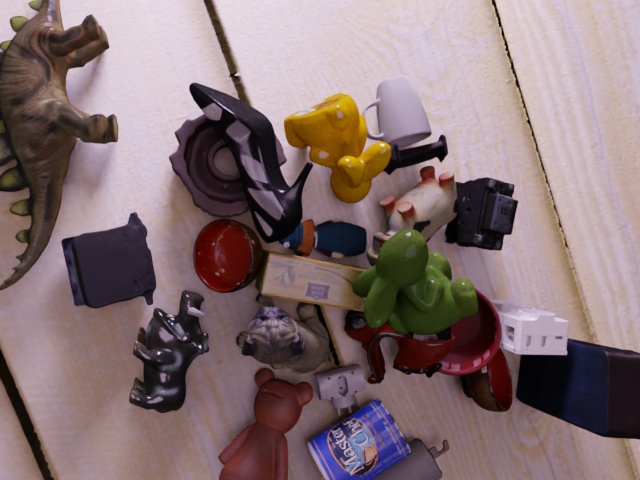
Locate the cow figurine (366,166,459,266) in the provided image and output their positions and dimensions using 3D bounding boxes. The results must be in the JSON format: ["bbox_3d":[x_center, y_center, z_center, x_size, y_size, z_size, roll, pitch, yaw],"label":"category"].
[{"bbox_3d":[0.152,-0.019,0.890,0.195,0.086,0.127,-40,123,-20],"label":"cow figurine"}]

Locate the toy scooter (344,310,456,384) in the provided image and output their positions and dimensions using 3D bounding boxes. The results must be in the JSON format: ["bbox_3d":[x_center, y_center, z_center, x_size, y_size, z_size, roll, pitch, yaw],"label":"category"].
[{"bbox_3d":[0.128,0.182,0.884,0.184,0.075,0.135,5,104,21],"label":"toy scooter"}]

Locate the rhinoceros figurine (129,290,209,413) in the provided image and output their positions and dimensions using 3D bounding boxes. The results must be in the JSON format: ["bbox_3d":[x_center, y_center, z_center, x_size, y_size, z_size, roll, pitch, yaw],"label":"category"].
[{"bbox_3d":[-0.228,0.171,0.823,0.112,0.073,0.190,13,89,-11],"label":"rhinoceros figurine"}]

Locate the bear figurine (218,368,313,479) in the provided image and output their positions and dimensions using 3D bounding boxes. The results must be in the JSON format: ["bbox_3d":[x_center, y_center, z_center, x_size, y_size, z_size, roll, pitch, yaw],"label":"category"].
[{"bbox_3d":[-0.082,0.317,0.853,0.120,0.131,0.196,10,55,20],"label":"bear figurine"}]

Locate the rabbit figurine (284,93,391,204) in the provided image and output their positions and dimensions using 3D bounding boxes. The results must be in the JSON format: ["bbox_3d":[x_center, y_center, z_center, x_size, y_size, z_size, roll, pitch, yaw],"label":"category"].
[{"bbox_3d":[0.043,-0.136,0.848,0.122,0.163,0.173,-28,115,-22],"label":"rabbit figurine"}]

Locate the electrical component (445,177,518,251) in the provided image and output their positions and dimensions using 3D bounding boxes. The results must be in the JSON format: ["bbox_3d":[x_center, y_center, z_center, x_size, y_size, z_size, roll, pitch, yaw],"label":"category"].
[{"bbox_3d":[0.268,-0.043,0.893,0.058,0.134,0.114,10,88,-16],"label":"electrical component"}]

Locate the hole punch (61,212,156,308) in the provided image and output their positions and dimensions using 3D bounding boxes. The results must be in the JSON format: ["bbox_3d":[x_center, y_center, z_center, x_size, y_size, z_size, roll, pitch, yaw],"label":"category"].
[{"bbox_3d":[-0.317,0.038,0.803,0.116,0.092,0.142,-13,92,-42],"label":"hole punch"}]

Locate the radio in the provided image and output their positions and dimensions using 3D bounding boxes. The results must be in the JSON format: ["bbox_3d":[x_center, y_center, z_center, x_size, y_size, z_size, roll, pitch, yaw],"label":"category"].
[{"bbox_3d":[0.424,0.231,0.890,0.073,0.229,0.131,7,86,-13],"label":"radio"}]

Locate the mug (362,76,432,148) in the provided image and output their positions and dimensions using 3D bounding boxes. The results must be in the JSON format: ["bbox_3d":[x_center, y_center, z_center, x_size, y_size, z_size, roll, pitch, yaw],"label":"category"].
[{"bbox_3d":[0.120,-0.210,0.889,0.110,0.081,0.107,-11,85,-6],"label":"mug"}]

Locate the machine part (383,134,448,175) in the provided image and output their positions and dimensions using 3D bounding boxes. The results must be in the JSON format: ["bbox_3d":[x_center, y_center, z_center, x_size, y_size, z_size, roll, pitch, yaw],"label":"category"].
[{"bbox_3d":[0.148,-0.139,0.894,0.139,0.084,0.039,-14,75,-13],"label":"machine part"}]

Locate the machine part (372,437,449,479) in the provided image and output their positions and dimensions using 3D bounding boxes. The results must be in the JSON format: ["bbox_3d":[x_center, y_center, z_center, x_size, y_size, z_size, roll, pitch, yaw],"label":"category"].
[{"bbox_3d":[0.116,0.410,0.904,0.243,0.079,0.079,-29,98,-11],"label":"machine part"}]

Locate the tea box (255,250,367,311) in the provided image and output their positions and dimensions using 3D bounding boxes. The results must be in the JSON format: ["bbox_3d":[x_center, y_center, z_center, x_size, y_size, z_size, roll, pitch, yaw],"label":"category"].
[{"bbox_3d":[-0.012,0.063,0.855,0.170,0.098,0.068,10,89,-11],"label":"tea box"}]

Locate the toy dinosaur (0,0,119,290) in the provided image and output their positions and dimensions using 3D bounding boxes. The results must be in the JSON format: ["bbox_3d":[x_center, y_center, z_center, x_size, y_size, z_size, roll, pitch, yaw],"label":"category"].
[{"bbox_3d":[-0.397,-0.169,0.765,0.199,0.105,0.471,-4,84,-5],"label":"toy dinosaur"}]

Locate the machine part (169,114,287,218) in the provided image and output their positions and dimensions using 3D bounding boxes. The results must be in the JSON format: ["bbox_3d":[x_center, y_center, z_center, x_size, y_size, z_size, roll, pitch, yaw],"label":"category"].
[{"bbox_3d":[-0.143,-0.124,0.842,0.179,0.056,0.179,0,91,-13],"label":"machine part"}]

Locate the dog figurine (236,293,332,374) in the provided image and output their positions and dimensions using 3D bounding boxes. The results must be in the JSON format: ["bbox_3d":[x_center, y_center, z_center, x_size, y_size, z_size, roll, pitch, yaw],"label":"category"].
[{"bbox_3d":[-0.038,0.160,0.805,0.172,0.191,0.121,16,89,-14],"label":"dog figurine"}]

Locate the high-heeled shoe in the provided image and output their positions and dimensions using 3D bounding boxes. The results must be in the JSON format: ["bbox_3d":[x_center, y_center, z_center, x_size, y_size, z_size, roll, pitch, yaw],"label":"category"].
[{"bbox_3d":[-0.119,-0.112,0.800,0.249,0.086,0.145,38,114,8],"label":"high-heeled shoe"}]

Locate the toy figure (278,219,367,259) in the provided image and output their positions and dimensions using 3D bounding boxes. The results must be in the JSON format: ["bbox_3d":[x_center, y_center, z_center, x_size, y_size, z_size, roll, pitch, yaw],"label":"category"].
[{"bbox_3d":[-0.002,-0.002,0.875,0.154,0.064,0.057,4,129,-8],"label":"toy figure"}]

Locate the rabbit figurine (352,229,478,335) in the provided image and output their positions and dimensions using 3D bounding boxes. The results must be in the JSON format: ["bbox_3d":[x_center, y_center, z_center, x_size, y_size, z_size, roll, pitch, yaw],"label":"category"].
[{"bbox_3d":[0.125,0.054,0.783,0.159,0.121,0.170,-29,129,6],"label":"rabbit figurine"}]
